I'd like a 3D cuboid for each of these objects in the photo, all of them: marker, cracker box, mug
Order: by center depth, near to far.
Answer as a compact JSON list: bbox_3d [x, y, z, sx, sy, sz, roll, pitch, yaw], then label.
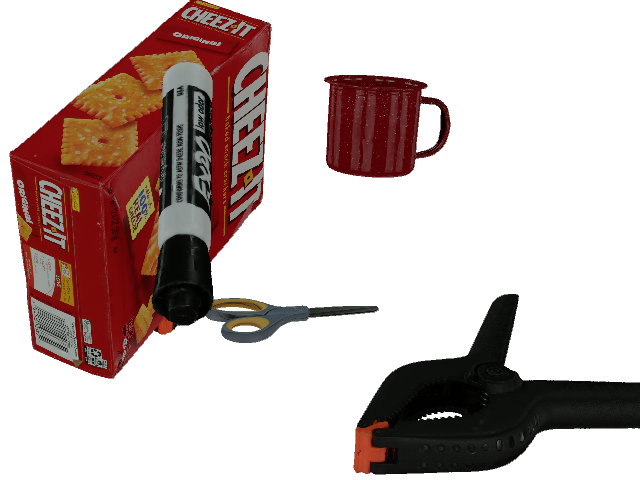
[{"bbox_3d":[-0.046,-0.019,0.363,0.020,0.020,0.121,0,44,-6],"label":"marker"},{"bbox_3d":[-0.109,-0.038,0.709,0.072,0.164,0.213,21,43,15],"label":"cracker box"},{"bbox_3d":[0.059,-0.103,0.967,0.117,0.081,0.093,2,15,-6],"label":"mug"}]

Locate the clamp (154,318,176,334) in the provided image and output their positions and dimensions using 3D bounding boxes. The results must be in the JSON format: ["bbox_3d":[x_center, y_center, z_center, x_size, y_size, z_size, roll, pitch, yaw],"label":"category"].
[{"bbox_3d":[-0.153,0.034,0.974,0.120,0.039,0.172,-15,30,-27],"label":"clamp"}]

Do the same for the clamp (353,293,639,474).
[{"bbox_3d":[0.100,0.088,0.641,0.209,0.036,0.165,-12,26,-28],"label":"clamp"}]

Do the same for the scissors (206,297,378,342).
[{"bbox_3d":[-0.029,0.090,1.197,0.201,0.016,0.096,4,24,-5],"label":"scissors"}]
